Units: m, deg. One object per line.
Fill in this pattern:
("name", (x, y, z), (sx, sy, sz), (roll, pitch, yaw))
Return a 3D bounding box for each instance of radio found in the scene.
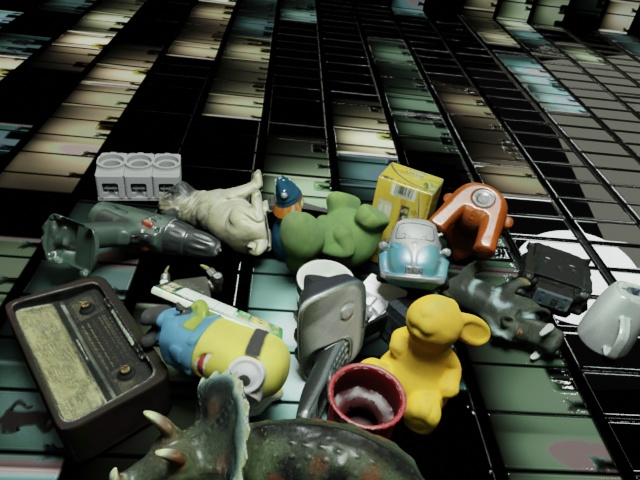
("radio", (-0.290, 0.147, 0.675), (0.131, 0.073, 0.230), (-21, 46, -33))

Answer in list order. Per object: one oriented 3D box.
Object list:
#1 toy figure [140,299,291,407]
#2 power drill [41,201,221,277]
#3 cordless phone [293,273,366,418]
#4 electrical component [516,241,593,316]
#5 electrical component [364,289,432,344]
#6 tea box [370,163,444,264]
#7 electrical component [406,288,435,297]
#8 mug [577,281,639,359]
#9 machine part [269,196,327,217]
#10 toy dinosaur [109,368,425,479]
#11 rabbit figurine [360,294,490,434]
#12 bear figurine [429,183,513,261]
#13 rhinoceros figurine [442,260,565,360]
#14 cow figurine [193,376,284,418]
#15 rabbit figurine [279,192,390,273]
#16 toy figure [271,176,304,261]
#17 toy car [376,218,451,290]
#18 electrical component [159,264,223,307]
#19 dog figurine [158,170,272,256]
("toy figure", (-0.121, 0.124, 0.629), (0.180, 0.082, 0.089), (22, 53, 20))
("power drill", (-0.297, -0.005, 0.832), (0.232, 0.085, 0.207), (18, 20, 20))
("cordless phone", (-0.002, 0.140, 0.676), (0.089, 0.146, 0.184), (9, 33, 13))
("electrical component", (0.403, 0.068, 0.927), (0.115, 0.058, 0.134), (16, 37, 14))
("electrical component", (0.118, 0.122, 0.786), (0.119, 0.074, 0.048), (-16, 43, -36))
("tea box", (0.138, -0.034, 0.917), (0.098, 0.169, 0.068), (23, 39, 16))
("electrical component", (0.159, 0.093, 0.876), (0.094, 0.021, 0.063), (24, 39, 21))
("mug", (0.454, 0.122, 0.823), (0.081, 0.107, 0.109), (21, 36, 18))
("machine part", (-0.026, -0.057, 1.005), (0.139, 0.039, 0.084), (12, 11, -7))
("toy dinosaur", (0.008, 0.234, 0.520), (0.405, 0.192, 0.131), (8, 39, 2))
("rabbit figurine", (0.147, 0.138, 0.690), (0.162, 0.173, 0.122), (-24, 43, -30))
("bear figurine", (0.252, -0.010, 0.929), (0.120, 0.195, 0.132), (29, 67, 15))
("rhinoceros figurine", (0.286, 0.108, 0.837), (0.191, 0.073, 0.112), (30, 41, 27))
("cow figurine", (-0.134, 0.163, 0.693), (0.168, 0.068, 0.098), (31, 48, 29))
("rabbit figurine", (-0.002, -0.003, 0.864), (0.170, 0.159, 0.121), (2, 31, -41))
("toy figure", (-0.054, -0.038, 0.897), (0.058, 0.154, 0.064), (-24, 44, -36))
("toy car", (0.146, 0.017, 0.821), (0.109, 0.102, 0.161), (7, 7, 10))
("electrical component", (-0.197, 0.075, 0.811), (0.102, 0.045, 0.078), (-2, 37, -14))
("dog figurine", (-0.185, -0.030, 0.928), (0.191, 0.121, 0.172), (-10, 35, -1))
